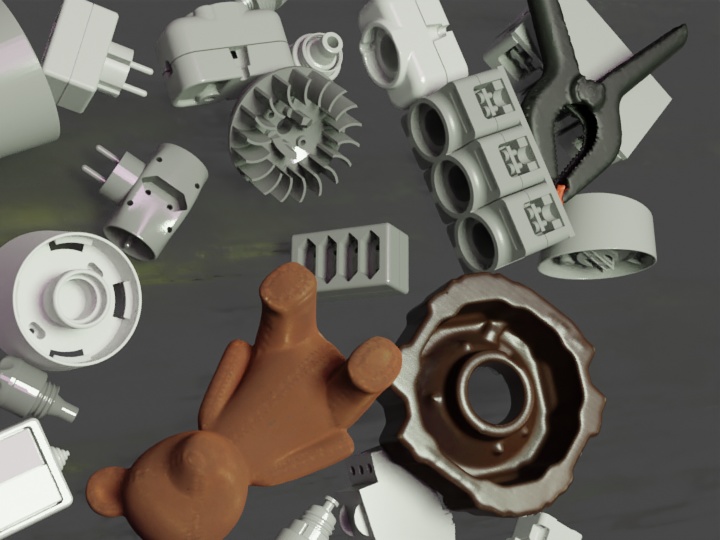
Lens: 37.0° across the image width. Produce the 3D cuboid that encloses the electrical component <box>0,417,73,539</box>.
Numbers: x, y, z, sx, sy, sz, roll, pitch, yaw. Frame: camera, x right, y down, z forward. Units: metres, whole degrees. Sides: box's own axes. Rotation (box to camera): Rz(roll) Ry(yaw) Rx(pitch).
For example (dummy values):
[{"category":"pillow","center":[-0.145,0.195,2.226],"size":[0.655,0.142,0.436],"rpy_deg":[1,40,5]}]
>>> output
[{"category":"electrical component","center":[-0.227,0.135,0.681],"size":[0.096,0.061,0.061],"rpy_deg":[-24,88,-29]}]

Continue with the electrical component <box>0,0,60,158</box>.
[{"category":"electrical component","center":[-0.253,-0.123,0.712],"size":[0.060,0.108,0.108],"rpy_deg":[-30,91,-23]}]

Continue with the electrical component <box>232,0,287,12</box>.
[{"category":"electrical component","center":[-0.074,-0.232,0.864],"size":[0.043,0.043,0.081],"rpy_deg":[45,62,-10]}]

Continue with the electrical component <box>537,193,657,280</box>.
[{"category":"electrical component","center":[0.203,-0.022,0.918],"size":[0.099,0.099,0.064],"rpy_deg":[19,63,-21]}]

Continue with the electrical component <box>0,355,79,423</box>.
[{"category":"electrical component","center":[-0.217,0.083,0.715],"size":[0.061,0.035,0.035],"rpy_deg":[31,65,-19]}]

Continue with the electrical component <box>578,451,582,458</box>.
[{"category":"electrical component","center":[0.154,0.136,0.883],"size":[0.062,0.043,0.043],"rpy_deg":[31,65,-18]}]

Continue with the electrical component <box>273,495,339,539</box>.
[{"category":"electrical component","center":[-0.041,0.197,0.771],"size":[0.040,0.040,0.078],"rpy_deg":[41,63,-12]}]

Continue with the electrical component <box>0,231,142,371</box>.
[{"category":"electrical component","center":[-0.203,0.020,0.736],"size":[0.099,0.064,0.099],"rpy_deg":[3,85,-36]}]

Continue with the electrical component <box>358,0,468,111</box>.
[{"category":"electrical component","center":[0.041,-0.186,0.903],"size":[0.059,0.054,0.095],"rpy_deg":[-21,87,-29]}]

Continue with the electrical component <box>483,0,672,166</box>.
[{"category":"electrical component","center":[0.194,-0.172,0.972],"size":[0.150,0.062,0.089],"rpy_deg":[46,62,-9]}]

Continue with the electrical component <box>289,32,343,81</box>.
[{"category":"electrical component","center":[-0.034,-0.168,0.856],"size":[0.048,0.062,0.048],"rpy_deg":[7,73,-25]}]

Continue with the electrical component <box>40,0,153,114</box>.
[{"category":"electrical component","center":[-0.189,-0.149,0.782],"size":[0.077,0.047,0.065],"rpy_deg":[19,69,-21]}]

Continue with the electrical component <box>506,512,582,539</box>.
[{"category":"electrical component","center":[0.142,0.229,0.854],"size":[0.081,0.042,0.063],"rpy_deg":[33,61,-16]}]

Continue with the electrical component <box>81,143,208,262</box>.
[{"category":"electrical component","center":[-0.162,-0.059,0.775],"size":[0.079,0.043,0.077],"rpy_deg":[35,64,-15]}]

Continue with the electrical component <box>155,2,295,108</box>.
[{"category":"electrical component","center":[-0.105,-0.166,0.825],"size":[0.095,0.054,0.059],"rpy_deg":[-14,84,-29]}]

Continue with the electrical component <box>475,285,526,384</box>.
[{"category":"electrical component","center":[0.128,0.060,0.882],"size":[0.057,0.058,0.078],"rpy_deg":[47,62,-6]}]

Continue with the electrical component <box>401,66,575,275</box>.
[{"category":"electrical component","center":[0.099,-0.077,0.884],"size":[0.062,0.089,0.150],"rpy_deg":[-21,87,-29]}]

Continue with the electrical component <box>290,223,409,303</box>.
[{"category":"electrical component","center":[0.000,0.000,0.829],"size":[0.076,0.083,0.047],"rpy_deg":[28,59,-61]}]
